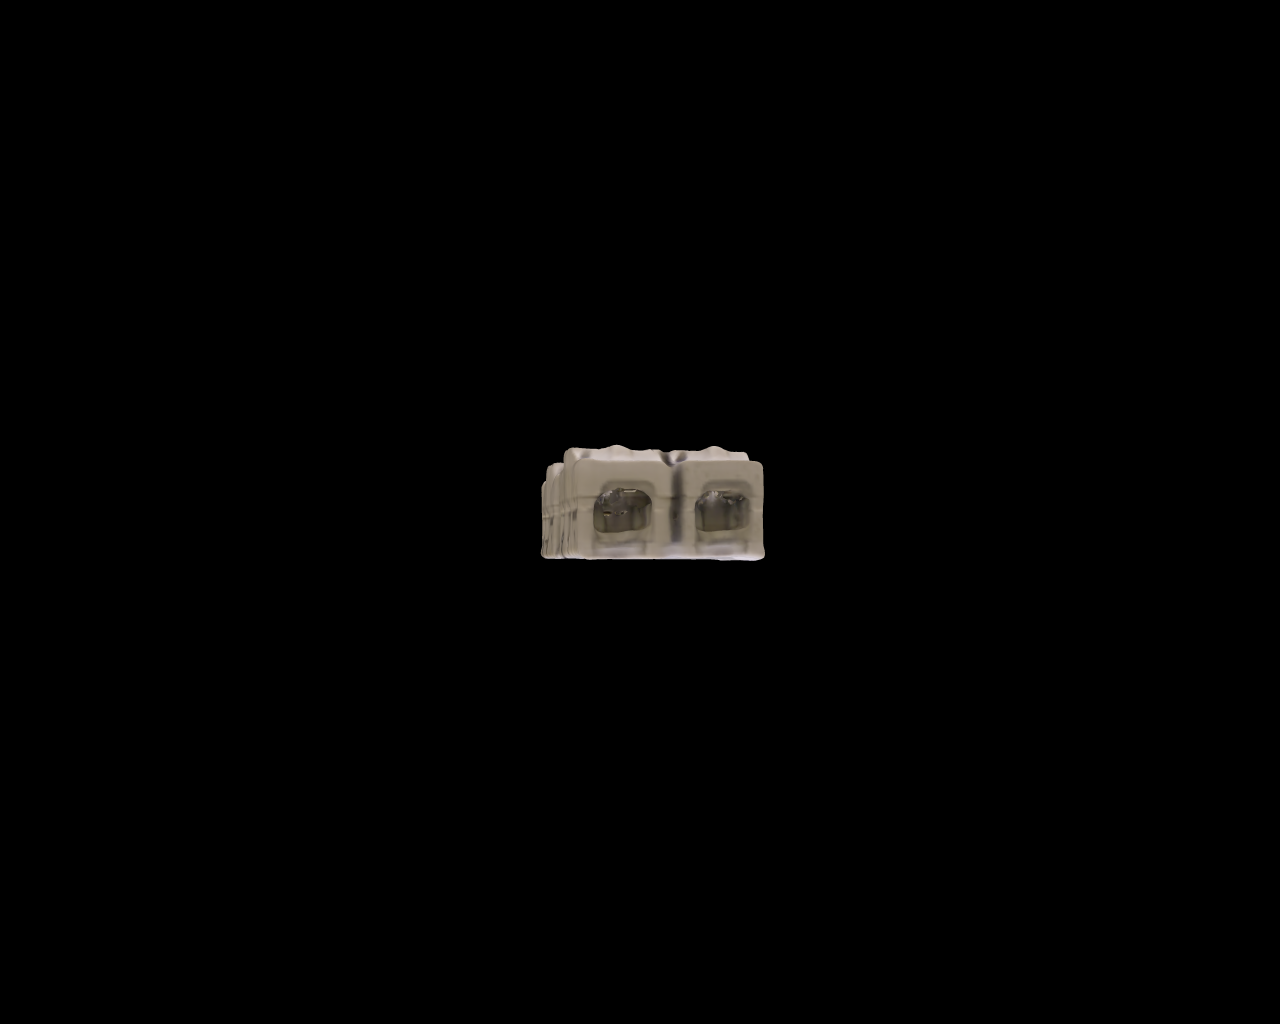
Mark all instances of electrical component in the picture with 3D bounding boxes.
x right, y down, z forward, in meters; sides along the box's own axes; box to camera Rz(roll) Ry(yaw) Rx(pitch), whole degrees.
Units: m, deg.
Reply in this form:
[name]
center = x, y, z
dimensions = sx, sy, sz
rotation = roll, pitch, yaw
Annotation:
[electrical component]
center = 0.001, -0.003, 0.650
dimensions = 0.105, 0.060, 0.186
rotation = 0, -2, -11
